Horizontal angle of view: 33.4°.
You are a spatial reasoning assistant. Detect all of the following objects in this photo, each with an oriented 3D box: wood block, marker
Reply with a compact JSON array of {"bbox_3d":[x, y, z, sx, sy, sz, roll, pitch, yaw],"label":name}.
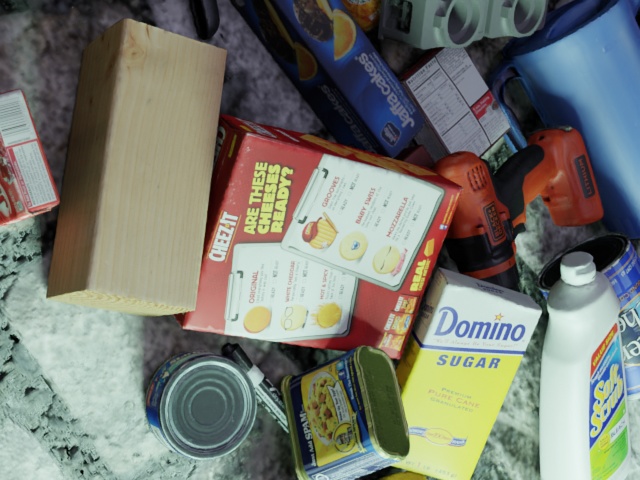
[{"bbox_3d":[-0.141,-0.051,0.824,0.090,0.090,0.206,12,77,-31],"label":"wood block"},{"bbox_3d":[-0.043,0.133,0.904,0.121,0.020,0.020,51,61,-16],"label":"marker"}]

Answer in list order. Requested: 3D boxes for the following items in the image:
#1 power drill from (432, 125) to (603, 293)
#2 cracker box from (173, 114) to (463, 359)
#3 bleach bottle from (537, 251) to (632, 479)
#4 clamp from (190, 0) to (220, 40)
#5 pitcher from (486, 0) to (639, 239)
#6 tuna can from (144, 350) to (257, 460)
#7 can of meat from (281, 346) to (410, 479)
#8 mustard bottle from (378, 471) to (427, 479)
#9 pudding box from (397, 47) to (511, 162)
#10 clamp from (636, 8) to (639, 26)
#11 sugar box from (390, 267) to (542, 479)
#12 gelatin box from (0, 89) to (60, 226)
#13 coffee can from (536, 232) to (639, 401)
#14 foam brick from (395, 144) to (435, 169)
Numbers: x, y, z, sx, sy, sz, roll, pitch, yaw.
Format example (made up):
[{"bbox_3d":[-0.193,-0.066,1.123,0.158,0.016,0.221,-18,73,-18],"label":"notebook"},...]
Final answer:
[{"bbox_3d":[0.192,-0.016,1.002,0.187,0.057,0.184,-30,107,-40],"label":"power drill"},{"bbox_3d":[-0.006,0.001,0.884,0.213,0.072,0.164,12,104,-31],"label":"cracker box"},{"bbox_3d":[0.245,0.130,1.009,0.102,0.068,0.251,-31,123,-34],"label":"bleach bottle"},{"bbox_3d":[-0.119,-0.284,0.897,0.164,0.036,0.210,34,73,-27],"label":"clamp"},{"bbox_3d":[0.289,-0.120,1.098,0.243,0.149,0.144,59,44,-16],"label":"pitcher"},{"bbox_3d":[-0.095,0.132,0.855,0.086,0.034,0.086,0,90,-27],"label":"tuna can"},{"bbox_3d":[0.022,0.147,0.884,0.057,0.084,0.102,19,50,-47],"label":"can of meat"},{"bbox_3d":[0.017,0.259,0.901,0.191,0.058,0.096,-5,73,-33],"label":"mustard bottle"},{"bbox_3d":[0.125,-0.127,1.036,0.089,0.039,0.113,-42,104,-29],"label":"pudding box"},{"bbox_3d":[0.352,-0.249,1.147,0.039,0.171,0.120,-33,110,14],"label":"clamp"},{"bbox_3d":[0.117,0.121,0.936,0.093,0.048,0.176,17,106,-13],"label":"sugar box"},{"bbox_3d":[-0.227,-0.058,0.779,0.030,0.073,0.089,-21,96,-32],"label":"gelatin box"},{"bbox_3d":[0.298,0.078,1.081,0.102,0.103,0.140,-40,105,-30],"label":"coffee can"},{"bbox_3d":[0.084,-0.041,0.990,0.051,0.053,0.078,-44,108,-29],"label":"foam brick"}]
